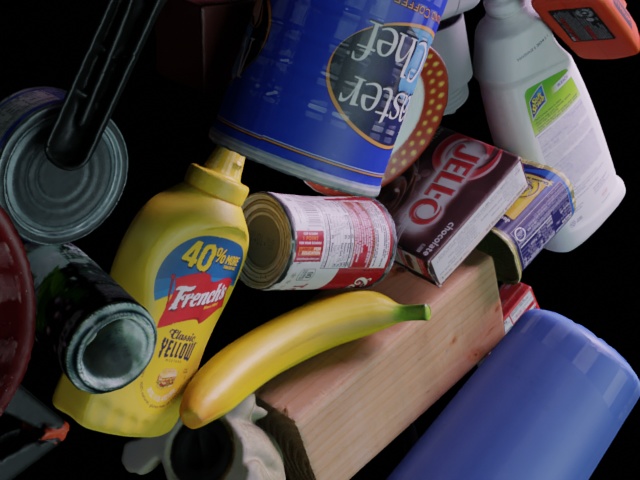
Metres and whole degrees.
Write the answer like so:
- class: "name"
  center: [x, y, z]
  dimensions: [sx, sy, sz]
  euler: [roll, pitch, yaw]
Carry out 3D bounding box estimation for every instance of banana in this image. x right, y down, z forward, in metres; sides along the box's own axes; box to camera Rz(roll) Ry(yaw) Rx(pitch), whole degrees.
- class: "banana"
  center: [-0.020, 0.072, 0.717]
  dimensions: [0.197, 0.070, 0.037]
  euler: [-23, 100, -30]

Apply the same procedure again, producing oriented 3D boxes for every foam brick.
- class: "foam brick"
  center: [-0.055, -0.125, 0.642]
  dimensions: [0.078, 0.051, 0.053]
  euler: [-19, 123, -38]

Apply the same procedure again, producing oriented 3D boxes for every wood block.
- class: "wood block"
  center: [0.037, 0.086, 0.810]
  dimensions: [0.205, 0.091, 0.090]
  euler: [-37, 132, -26]

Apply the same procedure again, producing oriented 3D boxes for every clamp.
- class: "clamp"
  center: [-0.226, 0.121, 0.604]
  dimensions: [0.171, 0.039, 0.120]
  euler: [17, 97, -44]
- class: "clamp"
  center: [-0.088, -0.143, 0.559]
  dimensions: [0.165, 0.036, 0.209]
  euler: [-58, -172, 47]

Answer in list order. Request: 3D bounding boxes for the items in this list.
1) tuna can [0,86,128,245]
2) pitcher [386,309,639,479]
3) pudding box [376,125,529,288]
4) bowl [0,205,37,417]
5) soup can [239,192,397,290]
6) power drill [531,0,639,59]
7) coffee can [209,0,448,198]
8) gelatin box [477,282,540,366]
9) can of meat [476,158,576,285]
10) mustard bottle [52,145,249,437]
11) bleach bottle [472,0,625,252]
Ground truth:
- class: "tuna can"
  center: [-0.152, -0.041, 0.601]
  dimensions: [0.085, 0.034, 0.086]
  euler: [-21, 124, -36]
- class: "pitcher"
  center: [0.137, 0.181, 0.815]
  dimensions: [0.145, 0.149, 0.242]
  euler: [39, 81, -5]
- class: "pudding box"
  center: [0.087, -0.029, 0.803]
  dimensions: [0.113, 0.090, 0.039]
  euler: [-49, 137, -15]
- class: "bowl"
  center: [-0.224, 0.036, 0.529]
  dimensions: [0.161, 0.055, 0.162]
  euler: [5, 84, -48]
- class: "soup can"
  center: [-0.005, 0.001, 0.742]
  dimensions: [0.102, 0.069, 0.068]
  euler: [1, 109, -44]
- class: "power drill"
  center: [0.226, -0.240, 0.827]
  dimensions: [0.184, 0.057, 0.187]
  euler: [26, 71, -47]
- class: "coffee can"
  center: [0.008, -0.106, 0.596]
  dimensions: [0.102, 0.103, 0.140]
  euler: [11, 103, -47]
- class: "gelatin box"
  center: [0.173, 0.088, 0.993]
  dimensions: [0.073, 0.030, 0.089]
  euler: [-47, 136, -16]
- class: "can of meat"
  center: [0.140, -0.022, 0.852]
  dimensions: [0.083, 0.102, 0.057]
  euler: [-44, 134, -23]
- class: "mustard bottle"
  center: [-0.093, 0.028, 0.674]
  dimensions: [0.096, 0.058, 0.191]
  euler: [20, 95, -57]
- class: "bleach bottle"
  center: [0.184, -0.109, 0.881]
  dimensions: [0.102, 0.068, 0.250]
  euler: [-44, 132, -21]
